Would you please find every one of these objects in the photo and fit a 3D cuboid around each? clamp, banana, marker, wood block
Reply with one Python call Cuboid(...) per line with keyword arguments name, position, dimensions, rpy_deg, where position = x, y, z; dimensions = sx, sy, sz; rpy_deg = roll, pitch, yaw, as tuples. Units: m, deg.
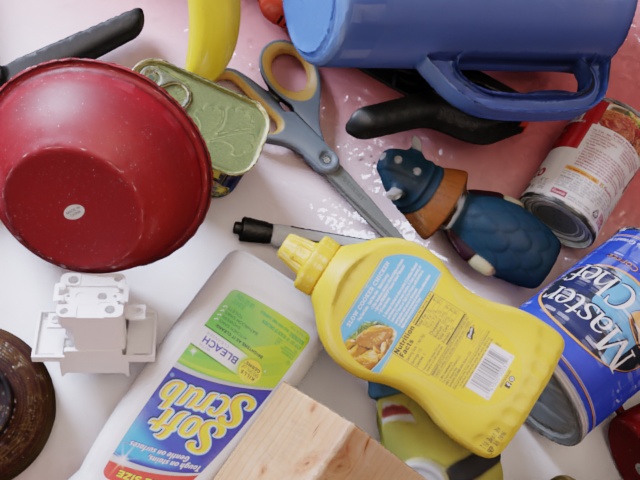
Cuboid(name="clamp", position=(-0.245, -0.122, 0.754), dimensions=(0.164, 0.036, 0.210), rpy_deg=(32, 75, -6))
Cuboid(name="banana", position=(-0.096, -0.195, 0.759), dimensions=(0.069, 0.037, 0.198), rpy_deg=(-11, 107, -3))
Cuboid(name="marker", position=(-0.005, 0.001, 0.797), dimensions=(0.121, 0.020, 0.020), rpy_deg=(10, 76, -12))
Cuboid(name="wood block", position=(-0.035, 0.208, 0.684), dimensions=(0.090, 0.090, 0.206), rpy_deg=(41, 79, -32))
Cuboid(name="clamp", position=(0.083, -0.117, 0.823), dimensions=(0.171, 0.039, 0.120), rpy_deg=(4, 51, -26))

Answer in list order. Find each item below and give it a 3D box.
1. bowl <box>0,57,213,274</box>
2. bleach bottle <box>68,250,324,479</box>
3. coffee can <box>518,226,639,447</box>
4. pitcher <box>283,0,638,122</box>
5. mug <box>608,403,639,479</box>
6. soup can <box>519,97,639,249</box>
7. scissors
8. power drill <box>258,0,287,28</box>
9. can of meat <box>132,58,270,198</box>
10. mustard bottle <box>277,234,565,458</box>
Cuboid(name="bowl", position=(-0.154, -0.034, 0.697), dimensions=(0.162, 0.162, 0.055), rpy_deg=(24, 33, -8))
Cuboid(name="bleach bottle", position=(-0.091, 0.134, 0.728), dimensions=(0.102, 0.068, 0.250), rpy_deg=(35, 75, -5))
Cuboid(name="coffee can", position=(0.205, 0.070, 0.791), dimensions=(0.140, 0.103, 0.103), rpy_deg=(-35, 88, -18))
Cuboid(name="pitcher", position=(0.102, -0.174, 0.780), dimensions=(0.242, 0.149, 0.145), rpy_deg=(-6, 122, -24))
Cuboid(name="mug", position=(0.267, 0.145, 0.805), dimensions=(0.081, 0.093, 0.117), rpy_deg=(-22, 55, -12))
Cuboid(name="soup can", position=(0.209, -0.052, 0.835), dimensions=(0.068, 0.069, 0.102), rpy_deg=(37, 74, -4))
Cuboid(name="scissors", position=(0.008, -0.078, 0.812), dimensions=(0.201, 0.016, 0.096), rpy_deg=(34, 70, -1))
Cuboid(name="power drill", position=(-0.067, -0.272, 0.817), dimensions=(0.187, 0.057, 0.184), rpy_deg=(17, 76, -10))
Cuboid(name="can of meat", position=(-0.094, -0.075, 0.756), dimensions=(0.102, 0.084, 0.057), rpy_deg=(23, 74, -8))
Cuboid(name="mustard bottle", position=(0.056, 0.054, 0.702), dimensions=(0.191, 0.058, 0.096), rpy_deg=(33, 84, 3))
